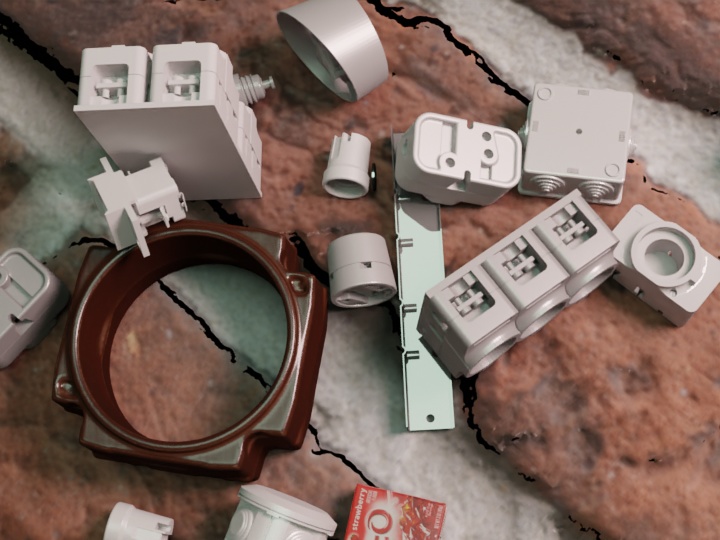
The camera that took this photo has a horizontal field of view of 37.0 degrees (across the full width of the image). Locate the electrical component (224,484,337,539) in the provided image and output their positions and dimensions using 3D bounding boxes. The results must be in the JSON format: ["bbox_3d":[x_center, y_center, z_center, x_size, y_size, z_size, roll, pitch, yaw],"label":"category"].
[{"bbox_3d":[-0.062,0.200,0.829,0.080,0.080,0.051,20,81,12],"label":"electrical component"}]

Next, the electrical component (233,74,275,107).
[{"bbox_3d":[-0.115,-0.157,0.966,0.078,0.040,0.040,-17,72,1],"label":"electrical component"}]

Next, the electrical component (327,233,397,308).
[{"bbox_3d":[0.000,0.000,0.898,0.055,0.055,0.047,-10,68,3],"label":"electrical component"}]

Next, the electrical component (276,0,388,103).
[{"bbox_3d":[-0.021,-0.194,0.939,0.064,0.099,0.099,-30,72,-10],"label":"electrical component"}]

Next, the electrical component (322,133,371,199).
[{"bbox_3d":[-0.010,-0.091,0.936,0.040,0.040,0.046,5,68,7],"label":"electrical component"}]

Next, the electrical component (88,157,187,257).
[{"bbox_3d":[-0.176,-0.055,0.858,0.064,0.042,0.081,-23,52,-15],"label":"electrical component"}]

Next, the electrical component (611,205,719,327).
[{"bbox_3d":[0.244,-0.004,0.872,0.089,0.055,0.050,39,80,16],"label":"electrical component"}]

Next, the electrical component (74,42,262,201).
[{"bbox_3d":[-0.149,-0.119,0.881,0.105,0.186,0.060,-2,72,5],"label":"electrical component"}]

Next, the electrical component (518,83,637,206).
[{"bbox_3d":[0.184,-0.108,0.915,0.100,0.048,0.099,7,74,8],"label":"electrical component"}]

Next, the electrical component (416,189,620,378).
[{"bbox_3d":[0.125,0.016,0.850,0.150,0.089,0.061,-34,73,-14],"label":"electrical component"}]

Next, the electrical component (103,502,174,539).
[{"bbox_3d":[-0.176,0.210,0.859,0.046,0.040,0.040,13,74,3],"label":"electrical component"}]

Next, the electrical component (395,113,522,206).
[{"bbox_3d":[0.080,-0.090,0.906,0.095,0.059,0.053,10,72,-15],"label":"electrical component"}]

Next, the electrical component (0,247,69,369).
[{"bbox_3d":[-0.299,0.035,0.915,0.054,0.059,0.095,39,80,16],"label":"electrical component"}]
